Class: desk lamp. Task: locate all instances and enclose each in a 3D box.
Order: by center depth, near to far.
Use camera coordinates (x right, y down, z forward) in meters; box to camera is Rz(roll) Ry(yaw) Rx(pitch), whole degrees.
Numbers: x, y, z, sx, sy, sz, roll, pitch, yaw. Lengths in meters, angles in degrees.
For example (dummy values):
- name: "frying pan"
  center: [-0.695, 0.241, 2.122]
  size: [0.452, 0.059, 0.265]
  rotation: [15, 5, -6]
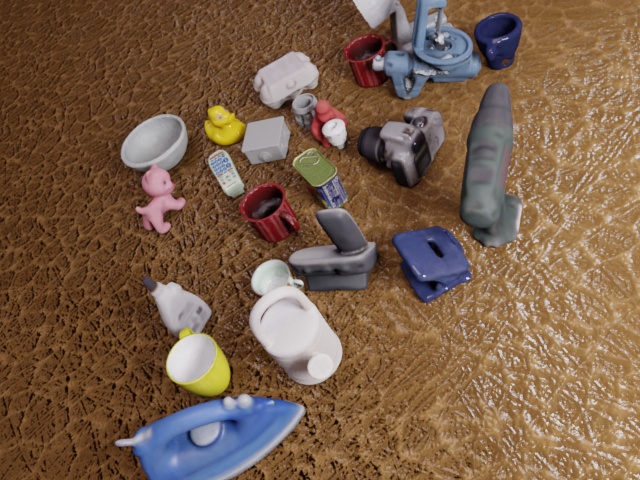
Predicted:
- name: "desk lamp"
  center: [0.170, -0.516, 1.248]
  size: [0.203, 0.214, 0.117]
  rotation: [-22, 50, 7]

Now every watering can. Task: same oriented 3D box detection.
- name: "watering can"
  center: [-0.036, 0.139, 0.862]
  size: [0.172, 0.195, 0.101]
  rotation: [20, 65, 33]

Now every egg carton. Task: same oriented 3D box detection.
- name: "egg carton"
  center: [-0.080, -0.375, 1.343]
  size: [0.150, 0.070, 0.107]
  rotation: [-30, 50, -1]

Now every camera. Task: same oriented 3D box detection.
- name: "camera"
  center: [0.147, -0.193, 1.092]
  size: [0.136, 0.101, 0.143]
  rotation: [21, 66, 33]

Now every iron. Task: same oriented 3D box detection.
- name: "iron"
  center: [-0.162, 0.277, 0.847]
  size: [0.258, 0.142, 0.118]
  rotation: [-25, 50, 4]

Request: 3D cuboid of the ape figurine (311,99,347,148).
- name: "ape figurine"
  center: [0.014, -0.253, 1.199]
  size: [0.077, 0.092, 0.076]
  rotation: [-13, 52, 14]

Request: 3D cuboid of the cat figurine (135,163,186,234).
- name: "cat figurine"
  center: [-0.350, -0.097, 1.220]
  size: [0.067, 0.118, 0.128]
  rotation: [7, 59, 27]

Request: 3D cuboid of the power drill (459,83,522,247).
- name: "power drill"
  center: [0.270, -0.097, 0.898]
  size: [0.075, 0.209, 0.230]
  rotation: [3, 57, 25]

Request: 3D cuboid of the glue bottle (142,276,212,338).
- name: "glue bottle"
  center: [-0.254, 0.110, 0.989]
  size: [0.037, 0.174, 0.078]
  rotation: [16, 63, 31]

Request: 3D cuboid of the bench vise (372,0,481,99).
- name: "bench vise"
  center: [0.204, -0.384, 1.131]
  size: [0.207, 0.220, 0.121]
  rotation: [-24, 50, 5]

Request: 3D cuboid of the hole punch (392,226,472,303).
- name: "hole punch"
  center: [0.180, 0.026, 0.923]
  size: [0.101, 0.091, 0.108]
  rotation: [-29, 50, 0]

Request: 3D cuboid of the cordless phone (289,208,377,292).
- name: "cordless phone"
  center: [0.009, 0.003, 0.950]
  size: [0.147, 0.185, 0.094]
  rotation: [-8, 53, 18]

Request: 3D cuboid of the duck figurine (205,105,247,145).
- name: "duck figurine"
  center: [-0.228, -0.272, 1.319]
  size: [0.104, 0.086, 0.077]
  rotation: [9, 59, 28]

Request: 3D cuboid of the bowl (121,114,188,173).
- name: "bowl"
  center: [-0.375, -0.212, 1.344]
  size: [0.167, 0.075, 0.167]
  rotation: [-11, 52, 15]

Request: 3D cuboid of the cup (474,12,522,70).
- name: "cup"
  center: [0.357, -0.382, 1.147]
  size: [0.091, 0.095, 0.118]
  rotation: [8, 59, 27]
